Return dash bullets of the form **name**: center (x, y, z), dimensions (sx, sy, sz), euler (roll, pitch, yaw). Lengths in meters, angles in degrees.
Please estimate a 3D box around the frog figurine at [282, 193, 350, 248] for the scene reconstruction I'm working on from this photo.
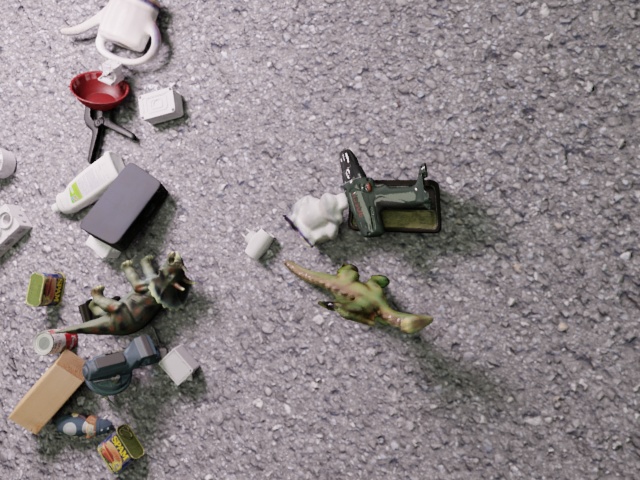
- **frog figurine**: center (0.004, -0.067, 1.323), dimensions (0.159, 0.121, 0.139), euler (-40, 61, 1)

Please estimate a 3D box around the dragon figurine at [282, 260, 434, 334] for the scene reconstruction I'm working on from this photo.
- **dragon figurine**: center (0.065, 0.132, 1.224), dimensions (0.411, 0.243, 0.122), euler (17, 95, 12)

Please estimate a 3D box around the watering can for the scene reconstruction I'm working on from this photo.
- **watering can**: center (-0.610, -0.651, 1.536), dimensions (0.349, 0.104, 0.224), euler (25, 93, 14)
